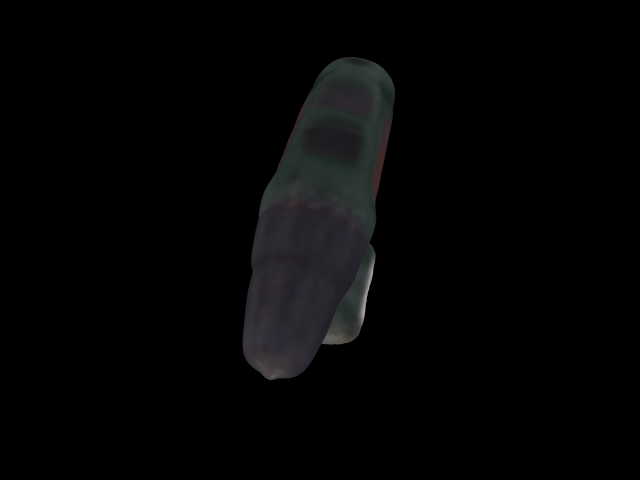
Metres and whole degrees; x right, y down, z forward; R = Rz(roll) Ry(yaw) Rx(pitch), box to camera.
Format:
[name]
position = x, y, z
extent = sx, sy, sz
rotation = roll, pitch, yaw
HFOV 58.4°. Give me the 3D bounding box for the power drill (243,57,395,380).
[power drill]
position = 0.004, 0.001, 0.400
extent = 0.075, 0.208, 0.230
rotation = 11, 66, 5
